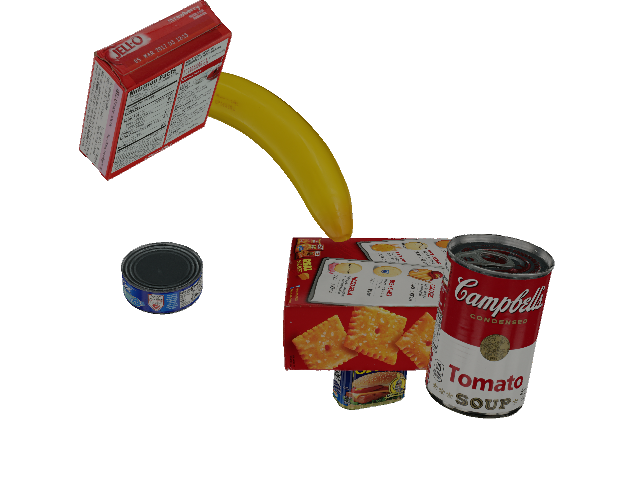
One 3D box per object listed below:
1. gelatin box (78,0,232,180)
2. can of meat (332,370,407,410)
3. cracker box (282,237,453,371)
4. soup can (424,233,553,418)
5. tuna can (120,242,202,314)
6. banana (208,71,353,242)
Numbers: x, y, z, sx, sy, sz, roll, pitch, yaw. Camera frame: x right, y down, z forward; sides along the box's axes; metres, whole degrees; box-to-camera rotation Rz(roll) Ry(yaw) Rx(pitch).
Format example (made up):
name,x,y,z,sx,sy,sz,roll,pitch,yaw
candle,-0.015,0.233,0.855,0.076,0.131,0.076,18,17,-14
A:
name,x,y,z,sx,sy,sz,roll,pitch,yaw
gelatin box,-0.091,-0.081,0.581,0.073,0.030,0.089,-35,-15,-31
can of meat,0.067,0.172,1.419,0.102,0.084,0.057,-6,25,-21
cracker box,0.075,0.057,0.979,0.213,0.072,0.164,1,21,1
soup can,0.107,0.055,0.691,0.068,0.102,0.068,6,21,-3
tuna can,-0.168,0.040,1.133,0.086,0.034,0.086,3,36,-2
banana,-0.044,-0.075,0.796,0.198,0.069,0.037,33,-7,13
